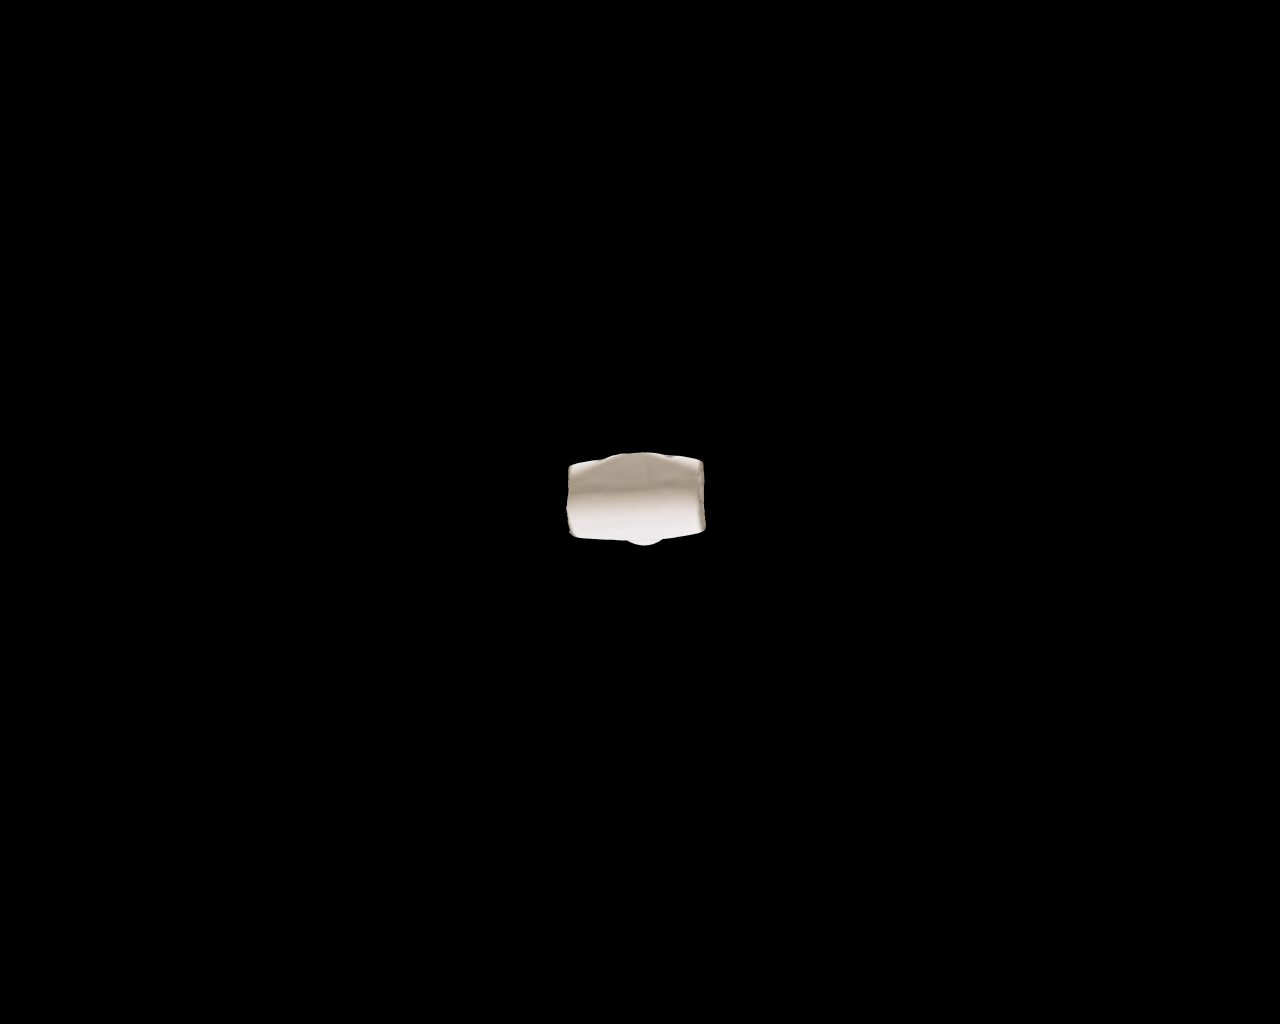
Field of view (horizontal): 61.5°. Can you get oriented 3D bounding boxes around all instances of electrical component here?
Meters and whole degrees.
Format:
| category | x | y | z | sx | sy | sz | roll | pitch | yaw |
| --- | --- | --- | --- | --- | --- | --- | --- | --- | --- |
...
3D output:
| category | x | y | z | sx | sy | sz | roll | pitch | yaw |
| --- | --- | --- | --- | --- | --- | --- | --- | --- | --- |
| electrical component | 0.001 | -0.003 | 0.650 | 0.077 | 0.044 | 0.079 | -2 | -19 | 7 |
